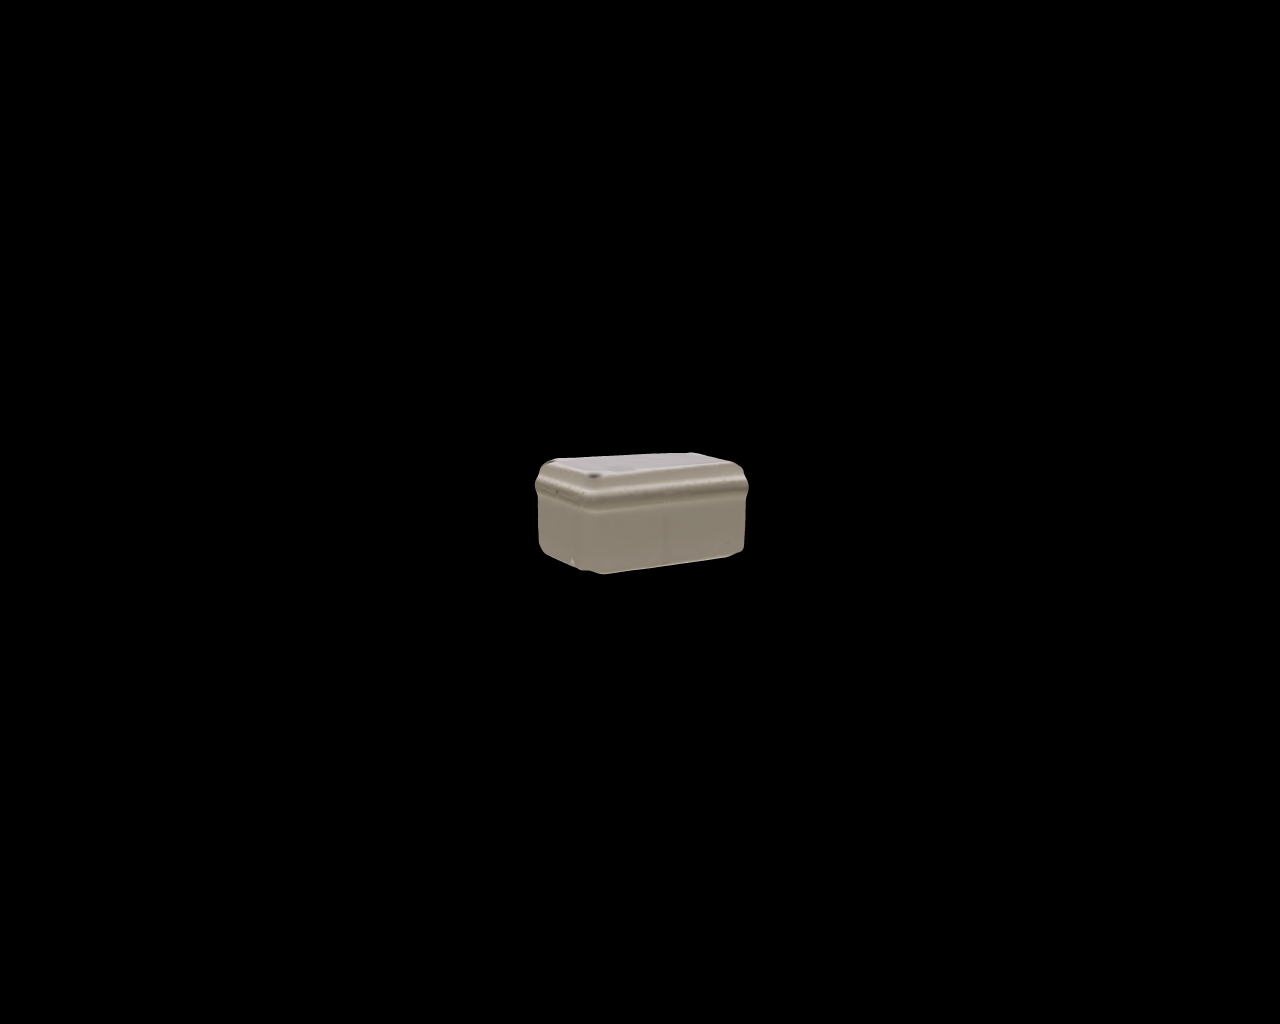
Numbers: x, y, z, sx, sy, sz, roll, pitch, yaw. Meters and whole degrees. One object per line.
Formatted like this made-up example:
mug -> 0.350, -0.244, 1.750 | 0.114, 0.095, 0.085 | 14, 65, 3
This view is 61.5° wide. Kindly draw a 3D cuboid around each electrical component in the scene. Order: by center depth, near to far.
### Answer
electrical component -> 0.001, -0.003, 0.650 | 0.113, 0.057, 0.078 | -5, 12, -28
